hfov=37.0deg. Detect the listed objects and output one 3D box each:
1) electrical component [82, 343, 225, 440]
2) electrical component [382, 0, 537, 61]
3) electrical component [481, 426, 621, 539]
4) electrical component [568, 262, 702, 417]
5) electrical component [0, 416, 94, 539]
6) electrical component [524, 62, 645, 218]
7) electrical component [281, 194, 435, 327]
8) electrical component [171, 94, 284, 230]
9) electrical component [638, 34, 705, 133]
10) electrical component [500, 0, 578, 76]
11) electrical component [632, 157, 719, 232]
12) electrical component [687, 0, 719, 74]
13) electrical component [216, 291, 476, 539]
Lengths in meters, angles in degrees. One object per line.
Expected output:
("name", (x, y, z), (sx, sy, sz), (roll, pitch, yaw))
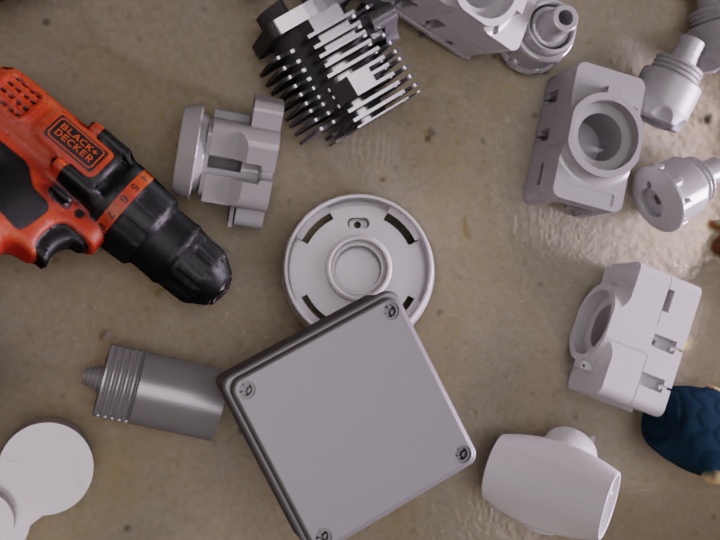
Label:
("electrical component", (-0.123, 0.071, 0.634), (0.081, 0.043, 0.043), (15, 84, -14))
("electrical component", (0.034, -0.219, 0.648), (0.186, 0.060, 0.105), (26, 81, -32))
("electrical component", (0.128, 0.127, 0.690), (0.079, 0.077, 0.044), (-46, 144, -48))
("electrical component", (0.177, 0.044, 0.711), (0.056, 0.050, 0.089), (22, 83, -13))
("electrical component", (-0.209, 0.138, 0.593), (0.138, 0.074, 0.052), (-38, 97, -13))
("electrical component", (0.149, -0.084, 0.705), (0.050, 0.056, 0.089), (14, 84, -14))
("electrical component", (0.000, 0.000, 0.671), (0.099, 0.064, 0.099), (0, 88, -1))
("electrical component", (-0.081, -0.067, 0.642), (0.057, 0.058, 0.078), (9, 110, -10))
("electrical component", (0.211, -0.128, 0.726), (0.043, 0.043, 0.062), (26, 94, -12))
("electrical component", (0.120, -0.155, 0.697), (0.048, 0.062, 0.048), (1, 87, -15))
("electrical component", (0.220, -0.057, 0.730), (0.062, 0.048, 0.048), (-26, 95, -21))
("electrical component", (0.247, -0.169, 0.741), (0.043, 0.043, 0.062), (-16, 90, -15))
("electrical component", (-0.009, 0.083, 0.603), (0.109, 0.056, 0.108), (-28, 95, -14))
